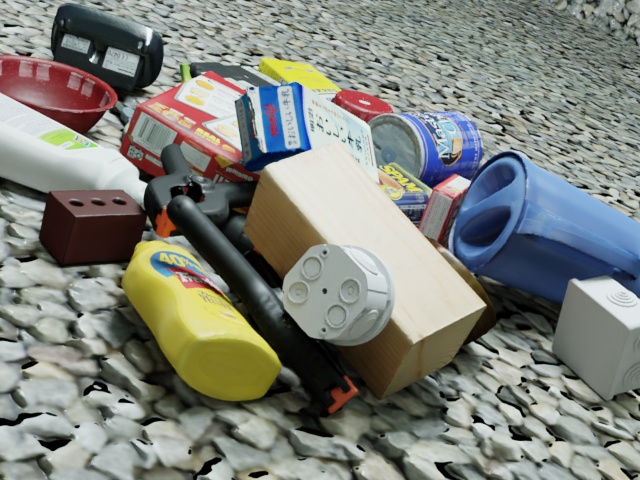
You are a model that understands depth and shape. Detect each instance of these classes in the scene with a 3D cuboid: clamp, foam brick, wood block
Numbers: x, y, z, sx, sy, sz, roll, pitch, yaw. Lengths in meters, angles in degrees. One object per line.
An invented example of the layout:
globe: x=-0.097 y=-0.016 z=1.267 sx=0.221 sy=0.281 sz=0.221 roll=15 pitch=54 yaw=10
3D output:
clamp: x=-0.045 y=0.053 z=0.885 sx=0.210 sy=0.036 sz=0.164 roll=51 pitch=4 yaw=33
foam brick: x=-0.206 y=-0.013 z=0.968 sx=0.078 sy=0.051 sz=0.053 roll=-4 pitch=32 yaw=-42
clamp: x=-0.125 y=-0.047 z=1.006 sx=0.120 sy=0.039 sz=0.171 roll=20 pitch=20 yaw=15
wood block: x=0.033 y=0.023 z=0.929 sx=0.090 sy=0.091 sz=0.206 roll=-23 pitch=61 yaw=-34

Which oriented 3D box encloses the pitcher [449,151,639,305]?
pitcher: x=0.273 y=0.012 z=1.131 sx=0.242 sy=0.145 sz=0.149 roll=22 pitch=43 yaw=-21

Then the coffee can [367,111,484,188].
coffee can: x=0.130 y=-0.113 z=1.371 sx=0.103 sy=0.103 sz=0.140 roll=34 pitch=28 yaw=33

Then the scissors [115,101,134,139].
scissors: x=-0.213 y=-0.145 z=1.303 sx=0.096 sy=0.016 sz=0.202 roll=9 pitch=25 yaw=-25

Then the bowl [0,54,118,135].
bowl: x=-0.312 y=-0.153 z=1.196 sx=0.162 sy=0.055 sz=0.162 roll=15 pitch=24 yaw=-7

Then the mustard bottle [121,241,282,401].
mustard bottle: x=-0.111 y=0.054 z=0.878 sx=0.096 sy=0.058 sz=0.192 roll=23 pitch=14 yaw=-40

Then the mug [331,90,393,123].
mug: x=0.042 y=-0.153 z=1.422 sx=0.093 sy=0.081 sz=0.117 roll=2 pitch=28 yaw=-33

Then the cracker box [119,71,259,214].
cracker box: x=-0.106 y=-0.107 z=1.209 sx=0.164 sy=0.072 sz=0.213 roll=30 pitch=24 yaw=5

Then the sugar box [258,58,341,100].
sugar box: x=-0.013 y=-0.209 z=1.552 sx=0.093 sy=0.048 sz=0.176 roll=0 pitch=28 yaw=-36

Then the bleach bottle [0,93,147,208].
bleach bottle: x=-0.283 y=-0.086 z=1.065 sx=0.251 sy=0.068 sz=0.102 roll=25 pitch=25 yaw=9

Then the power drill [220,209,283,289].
power drill: x=-0.007 y=0.001 z=1.081 sx=0.185 sy=0.057 sz=0.187 roll=29 pitch=28 yaw=19

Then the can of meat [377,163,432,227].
can of meat: x=0.070 y=-0.049 z=1.247 sx=0.083 sy=0.057 sz=0.102 roll=-3 pitch=31 yaw=-36

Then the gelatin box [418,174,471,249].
gelatin box: x=0.137 y=-0.022 z=1.193 sx=0.030 sy=0.089 sz=0.073 roll=26 pitch=25 yaw=18

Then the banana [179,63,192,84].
banana: x=-0.103 y=-0.154 z=1.333 sx=0.198 sy=0.070 sz=0.037 roll=25 pitch=25 yaw=13
